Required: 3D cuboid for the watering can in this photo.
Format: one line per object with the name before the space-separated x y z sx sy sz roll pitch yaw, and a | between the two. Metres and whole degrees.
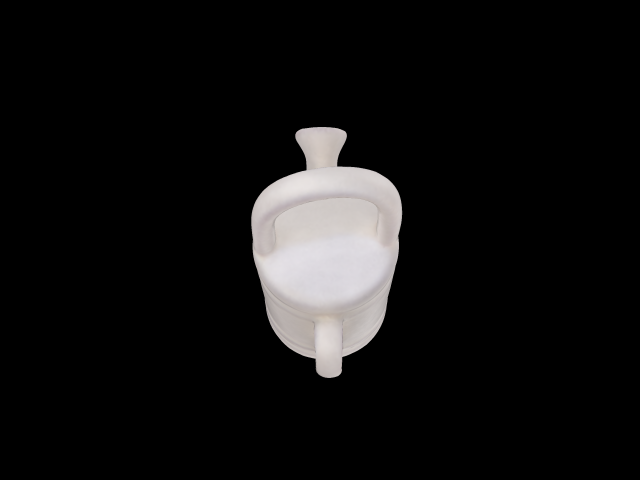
watering can | 0.001 0.002 0.400 0.101 0.194 0.172 -22 64 -11
